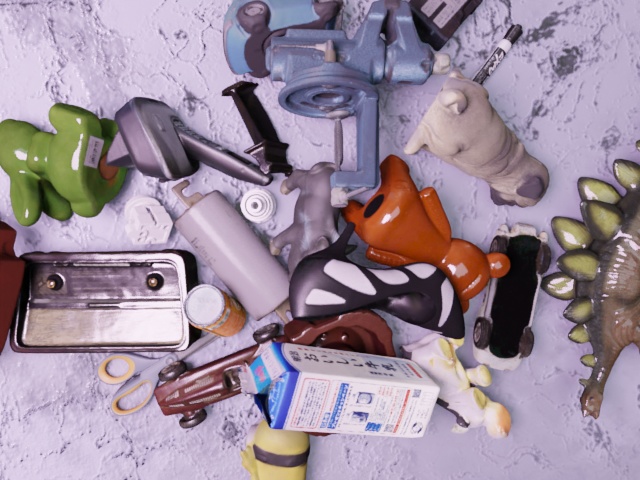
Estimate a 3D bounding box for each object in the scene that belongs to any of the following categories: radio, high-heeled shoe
[{"bbox_3d":[-0.277,0.078,0.708,0.230,0.073,0.131,-1,88,-1],"label":"radio"},{"bbox_3d":[0.076,0.086,0.615,0.248,0.086,0.145,39,54,-18],"label":"high-heeled shoe"}]

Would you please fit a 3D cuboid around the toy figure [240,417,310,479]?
[{"bbox_3d":[-0.053,0.323,0.728,0.089,0.082,0.180,-5,92,3],"label":"toy figure"}]

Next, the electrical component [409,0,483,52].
[{"bbox_3d":[0.145,-0.291,0.711,0.119,0.048,0.075,-44,93,0],"label":"electrical component"}]

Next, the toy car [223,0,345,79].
[{"bbox_3d":[-0.055,-0.285,0.683,0.162,0.109,0.103,-20,71,-7],"label":"toy car"}]

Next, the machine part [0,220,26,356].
[{"bbox_3d":[-0.472,0.056,0.668,0.201,0.087,0.201,20,97,25],"label":"machine part"}]

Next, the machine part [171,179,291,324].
[{"bbox_3d":[-0.110,0.020,0.710,0.079,0.079,0.243,-40,94,2],"label":"machine part"}]

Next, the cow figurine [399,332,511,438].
[{"bbox_3d":[0.180,0.202,0.725,0.098,0.068,0.167,-33,93,40],"label":"cow figurine"}]

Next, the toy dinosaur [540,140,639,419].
[{"bbox_3d":[0.415,0.006,0.707,0.199,0.105,0.471,21,88,1],"label":"toy dinosaur"}]

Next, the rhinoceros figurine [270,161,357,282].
[{"bbox_3d":[-0.001,-0.002,0.678,0.073,0.112,0.190,16,74,-44],"label":"rhinoceros figurine"}]

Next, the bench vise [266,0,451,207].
[{"bbox_3d":[0.047,-0.158,0.640,0.224,0.129,0.240,2,83,-14],"label":"bench vise"}]

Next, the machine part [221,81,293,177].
[{"bbox_3d":[-0.081,-0.146,0.708,0.039,0.084,0.139,-30,81,29],"label":"machine part"}]

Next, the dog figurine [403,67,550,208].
[{"bbox_3d":[0.214,-0.114,0.665,0.191,0.172,0.121,32,103,5],"label":"dog figurine"}]

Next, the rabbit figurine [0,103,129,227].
[{"bbox_3d":[-0.344,-0.099,0.699,0.170,0.121,0.159,14,100,16],"label":"rabbit figurine"}]

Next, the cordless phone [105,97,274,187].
[{"bbox_3d":[-0.152,-0.101,0.667,0.184,0.146,0.088,24,101,-2],"label":"cordless phone"}]

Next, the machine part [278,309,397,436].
[{"bbox_3d":[0.020,0.167,0.708,0.179,0.056,0.179,-5,104,-19],"label":"machine part"}]

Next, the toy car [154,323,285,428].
[{"bbox_3d":[-0.123,0.185,0.726,0.202,0.053,0.089,-20,100,-6],"label":"toy car"}]

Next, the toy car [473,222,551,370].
[{"bbox_3d":[0.258,0.076,0.731,0.074,0.056,0.201,11,92,5],"label":"toy car"}]

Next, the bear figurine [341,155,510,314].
[{"bbox_3d":[0.139,-0.002,0.702,0.195,0.132,0.120,32,108,-21],"label":"bear figurine"}]
